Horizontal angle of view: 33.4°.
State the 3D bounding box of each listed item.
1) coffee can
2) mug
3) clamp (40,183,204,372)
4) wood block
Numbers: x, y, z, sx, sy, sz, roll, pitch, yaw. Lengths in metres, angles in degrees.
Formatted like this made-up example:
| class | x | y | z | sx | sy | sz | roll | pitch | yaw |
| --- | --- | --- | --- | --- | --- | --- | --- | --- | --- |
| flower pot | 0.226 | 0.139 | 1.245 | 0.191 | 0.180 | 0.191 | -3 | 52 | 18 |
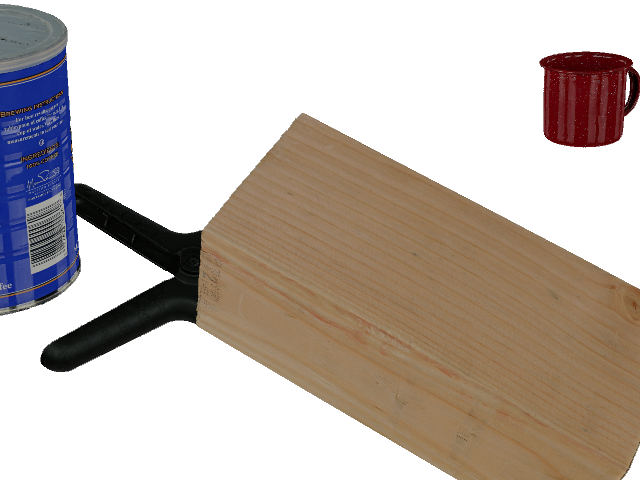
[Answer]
| class | x | y | z | sx | sy | sz | roll | pitch | yaw |
| --- | --- | --- | --- | --- | --- | --- | --- | --- | --- |
| coffee can | -0.184 | -0.045 | 0.571 | 0.103 | 0.140 | 0.103 | 2 | 28 | -1 |
| mug | 0.284 | -0.149 | 1.113 | 0.117 | 0.081 | 0.093 | -14 | 24 | -25 |
| clamp | -0.100 | 0.019 | 0.787 | 0.209 | 0.164 | 0.036 | -3 | -38 | -13 |
| wood block | 0.052 | 0.039 | 0.508 | 0.206 | 0.090 | 0.090 | 29 | -34 | 12 |
